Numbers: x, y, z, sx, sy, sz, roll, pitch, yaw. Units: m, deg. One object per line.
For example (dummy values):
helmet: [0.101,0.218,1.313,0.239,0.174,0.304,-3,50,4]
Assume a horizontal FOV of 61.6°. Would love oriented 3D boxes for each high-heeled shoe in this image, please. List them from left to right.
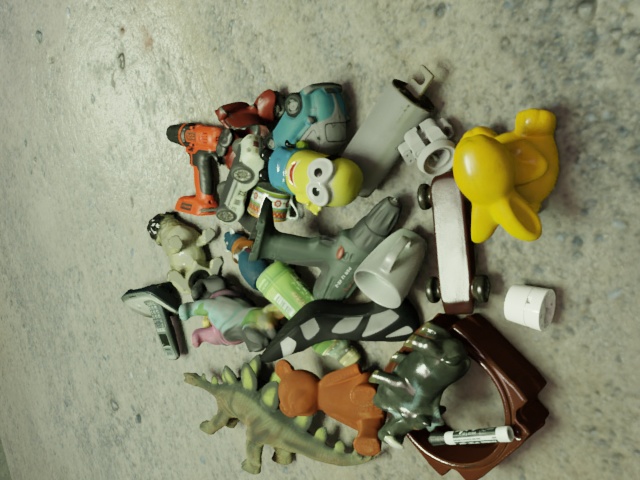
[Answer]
high-heeled shoe: [0.034,0.158,0.860,0.249,0.086,0.145,-40,96,15]

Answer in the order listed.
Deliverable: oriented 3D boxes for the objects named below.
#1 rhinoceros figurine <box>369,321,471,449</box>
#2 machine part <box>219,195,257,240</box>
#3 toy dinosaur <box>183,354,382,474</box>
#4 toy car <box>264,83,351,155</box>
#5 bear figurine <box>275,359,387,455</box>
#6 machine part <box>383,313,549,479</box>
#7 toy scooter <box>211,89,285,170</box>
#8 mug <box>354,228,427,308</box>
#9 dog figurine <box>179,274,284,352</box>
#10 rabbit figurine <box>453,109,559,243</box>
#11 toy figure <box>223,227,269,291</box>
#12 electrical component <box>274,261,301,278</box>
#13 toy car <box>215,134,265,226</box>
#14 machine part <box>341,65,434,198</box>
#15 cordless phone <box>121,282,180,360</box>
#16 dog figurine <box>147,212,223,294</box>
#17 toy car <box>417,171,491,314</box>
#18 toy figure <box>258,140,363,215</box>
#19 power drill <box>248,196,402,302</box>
rhinoceros figurine: [0.131,0.200,0.727,0.112,0.073,0.190,38,119,18]
machine part: [-0.149,-0.066,1.056,0.084,0.039,0.139,-50,64,29]
toy dinosaur: [-0.097,0.342,1.036,0.472,0.105,0.198,20,106,30]
toy car: [-0.013,-0.171,0.874,0.103,0.109,0.161,56,129,17]
bear figurine: [0.009,0.262,0.878,0.196,0.132,0.120,1,100,13]
machine part: [0.198,0.222,0.771,0.201,0.087,0.201,49,123,25]
toy scooter: [-0.144,-0.192,0.965,0.075,0.135,0.183,50,126,23]
mug: [0.110,0.028,0.788,0.081,0.107,0.109,28,150,21]
dog figurine: [-0.145,0.142,1.046,0.219,0.191,0.108,-2,118,12]
rabbit figurine: [0.212,-0.077,0.654,0.122,0.173,0.162,0,92,37]
toy figure: [-0.143,0.035,1.047,0.064,0.057,0.155,-49,49,12]
electrical component: [-0.064,0.080,1.015,0.063,0.021,0.094,5,101,40]
toy car: [-0.145,-0.103,0.959,0.201,0.056,0.073,123,150,-48]
machine part: [0.093,-0.149,0.807,0.079,0.079,0.243,52,125,22]
cordless phone: [-0.387,0.195,1.275,0.147,0.089,0.184,-14,92,41]
dog figurine: [-0.309,0.032,1.183,0.191,0.121,0.172,17,105,53]
toy car: [0.191,0.004,0.763,0.089,0.053,0.202,-7,89,31]
toy figure: [-0.016,-0.101,0.805,0.180,0.089,0.082,22,134,47]
power drill: [-0.002,-0.003,0.859,0.086,0.207,0.231,-90,17,-52]
